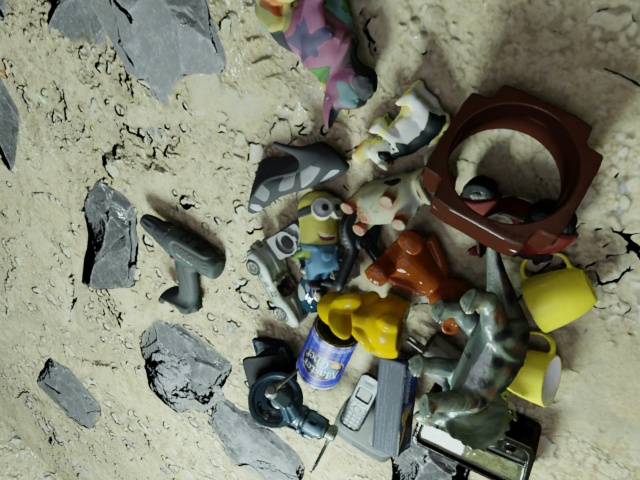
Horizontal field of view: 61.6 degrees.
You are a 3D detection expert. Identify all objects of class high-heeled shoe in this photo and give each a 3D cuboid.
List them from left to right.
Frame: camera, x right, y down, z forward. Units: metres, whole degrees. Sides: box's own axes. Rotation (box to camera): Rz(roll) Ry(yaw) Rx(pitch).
[{"bbox_3d":[-0.049,-0.106,1.027,0.145,0.086,0.248,18,148,-13],"label":"high-heeled shoe"}]

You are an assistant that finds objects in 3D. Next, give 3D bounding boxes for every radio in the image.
[{"bbox_3d":[0.307,0.382,1.057,0.230,0.073,0.131,18,124,22],"label":"radio"}]

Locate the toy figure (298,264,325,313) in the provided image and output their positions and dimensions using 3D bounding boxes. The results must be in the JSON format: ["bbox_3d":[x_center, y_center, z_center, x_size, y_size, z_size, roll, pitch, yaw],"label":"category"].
[{"bbox_3d":[-0.016,0.076,1.093,0.064,0.058,0.154,21,127,36],"label":"toy figure"}]

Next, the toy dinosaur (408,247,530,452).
[{"bbox_3d":[0.267,0.182,0.869,0.192,0.131,0.404,15,110,-22],"label":"toy dinosaur"}]

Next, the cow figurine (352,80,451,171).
[{"bbox_3d":[0.130,-0.166,0.870,0.098,0.068,0.167,43,130,-4],"label":"cow figurine"}]

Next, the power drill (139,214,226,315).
[{"bbox_3d":[-0.336,0.062,1.278,0.232,0.086,0.207,24,118,15],"label":"power drill"}]

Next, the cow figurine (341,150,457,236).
[{"bbox_3d":[0.141,-0.077,0.886,0.195,0.127,0.085,-11,121,52],"label":"cow figurine"}]

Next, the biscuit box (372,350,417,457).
[{"bbox_3d":[0.153,0.327,1.086,0.063,0.059,0.202,11,101,37],"label":"biscuit box"}]

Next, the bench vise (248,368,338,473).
[{"bbox_3d":[-0.066,0.358,1.140,0.224,0.129,0.240,36,160,21],"label":"bench vise"}]

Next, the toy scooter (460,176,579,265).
[{"bbox_3d":[0.298,-0.014,0.845,0.184,0.075,0.135,25,127,21],"label":"toy scooter"}]

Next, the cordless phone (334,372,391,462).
[{"bbox_3d":[0.122,0.374,1.164,0.147,0.089,0.184,28,123,16],"label":"cordless phone"}]

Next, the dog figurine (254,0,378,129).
[{"bbox_3d":[-0.003,-0.293,0.855,0.192,0.108,0.219,7,121,27],"label":"dog figurine"}]

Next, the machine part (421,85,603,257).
[{"bbox_3d":[0.261,-0.094,0.749,0.202,0.087,0.201,31,83,12],"label":"machine part"}]

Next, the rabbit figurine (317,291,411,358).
[{"bbox_3d":[0.068,0.147,0.997,0.173,0.162,0.121,17,91,22],"label":"rabbit figurine"}]

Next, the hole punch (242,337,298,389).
[{"bbox_3d":[-0.112,0.292,1.269,0.116,0.092,0.142,-5,112,7],"label":"hole punch"}]

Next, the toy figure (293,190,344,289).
[{"bbox_3d":[-0.005,-0.003,1.002,0.089,0.082,0.180,8,100,32],"label":"toy figure"}]

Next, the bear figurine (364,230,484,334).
[{"bbox_3d":[0.190,0.078,0.928,0.120,0.132,0.196,-44,82,21],"label":"bear figurine"}]

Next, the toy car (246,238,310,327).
[{"bbox_3d":[-0.087,0.090,1.136,0.056,0.073,0.201,-19,105,40],"label":"toy car"}]

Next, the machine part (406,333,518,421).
[{"bbox_3d":[0.266,0.255,1.011,0.243,0.079,0.079,35,128,9],"label":"machine part"}]
